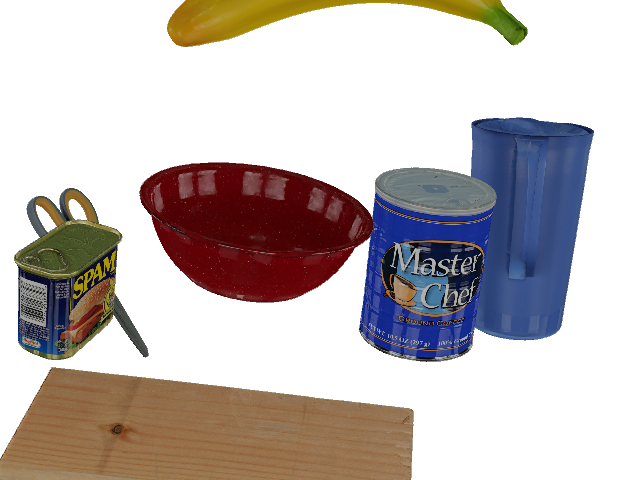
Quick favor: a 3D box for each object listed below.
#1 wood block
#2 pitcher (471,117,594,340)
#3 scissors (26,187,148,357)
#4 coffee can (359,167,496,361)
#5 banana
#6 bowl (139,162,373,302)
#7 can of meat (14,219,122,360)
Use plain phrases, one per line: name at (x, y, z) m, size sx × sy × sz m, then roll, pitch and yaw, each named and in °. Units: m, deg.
wood block at (-0.057, 0.139, 0.580) m, size 0.206 × 0.090 × 0.090 m, roll 6°, pitch 29°, yaw 4°
pitcher at (0.227, -0.013, 1.198) m, size 0.149 × 0.243 × 0.145 m, roll -7°, pitch 17°, yaw -33°
scissors at (-0.233, 0.024, 1.138) m, size 0.016 × 0.201 × 0.096 m, roll -27°, pitch 23°, yaw 30°
coffee can at (0.091, 0.019, 0.924) m, size 0.103 × 0.140 × 0.103 m, roll 4°, pitch 22°, yaw -2°
banana at (0.014, -0.139, 0.588) m, size 0.197 × 0.069 × 0.037 m, roll -3°, pitch -41°, yaw -7°
bowl at (-0.047, -0.001, 0.740) m, size 0.162 × 0.055 × 0.162 m, roll 9°, pitch 22°, yaw -4°
can of meat at (-0.214, 0.041, 0.905) m, size 0.057 × 0.084 × 0.102 m, roll 16°, pitch 26°, yaw 14°
